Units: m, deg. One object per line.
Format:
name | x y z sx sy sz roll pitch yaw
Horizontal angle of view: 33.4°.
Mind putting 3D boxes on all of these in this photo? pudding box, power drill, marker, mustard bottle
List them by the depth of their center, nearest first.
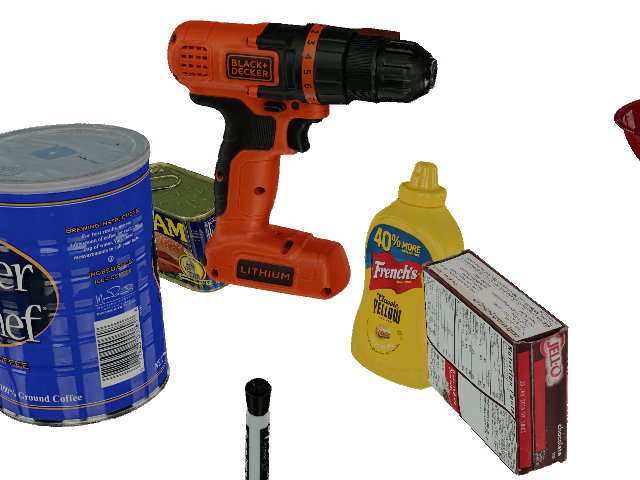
pudding box | 0.101 0.068 0.627 0.039 0.090 0.114 -15 27 -19
power drill | -0.014 -0.057 0.735 0.185 0.188 0.057 9 23 18
marker | -0.047 0.147 0.796 0.020 0.121 0.020 2 40 -2
mustard bottle | 0.079 0.026 0.931 0.058 0.192 0.096 -8 22 -41

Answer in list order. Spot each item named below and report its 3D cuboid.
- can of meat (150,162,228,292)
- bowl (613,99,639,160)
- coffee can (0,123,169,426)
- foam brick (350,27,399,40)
can of meat | -0.119 -0.010 0.920 0.102 0.084 0.057 20 43 33
bowl | 0.350 -0.089 0.971 0.162 0.055 0.162 -5 22 2
coffee can | -0.140 0.016 0.592 0.103 0.140 0.103 -2 22 0
foam brick | 0.023 -0.154 0.918 0.078 0.051 0.053 -8 18 -28
